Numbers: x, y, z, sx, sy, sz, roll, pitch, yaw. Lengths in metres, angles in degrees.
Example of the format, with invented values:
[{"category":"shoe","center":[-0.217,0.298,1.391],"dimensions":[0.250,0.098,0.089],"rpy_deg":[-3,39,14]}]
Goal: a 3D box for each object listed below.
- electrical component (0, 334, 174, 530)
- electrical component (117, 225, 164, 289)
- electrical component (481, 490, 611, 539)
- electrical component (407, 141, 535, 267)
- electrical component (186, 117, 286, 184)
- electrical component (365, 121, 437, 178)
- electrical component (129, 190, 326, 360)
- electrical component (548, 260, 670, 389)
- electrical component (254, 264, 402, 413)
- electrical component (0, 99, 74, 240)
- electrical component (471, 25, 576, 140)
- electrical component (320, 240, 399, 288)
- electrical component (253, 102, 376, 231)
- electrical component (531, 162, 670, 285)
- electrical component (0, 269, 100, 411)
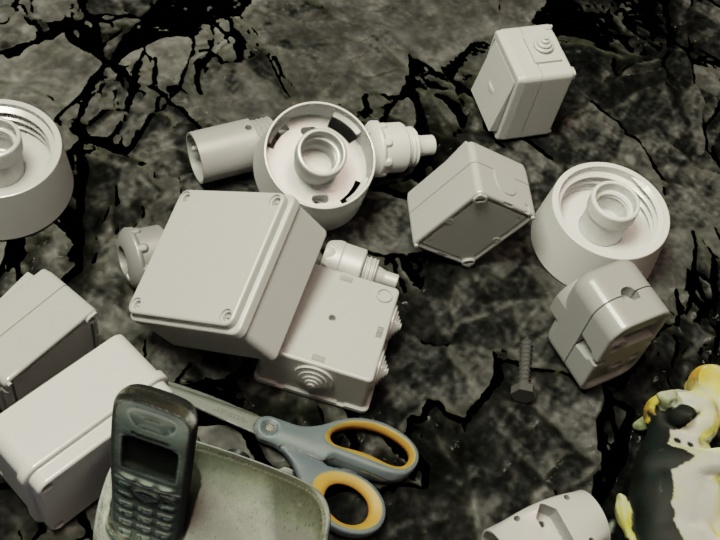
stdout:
[{"category":"electrical component","center":[-0.181,0.108,0.712],"dimensions":[0.113,0.078,0.057],"rpy_deg":[-37,66,-28]},{"category":"electrical component","center":[-0.151,-0.014,0.819],"dimensions":[0.062,0.048,0.048],"rpy_deg":[-13,60,-26]},{"category":"electrical component","center":[0.134,0.198,0.726],"dimensions":[0.077,0.043,0.079],"rpy_deg":[-17,62,-20]},{"category":"electrical component","center":[0.082,-0.051,0.857],"dimensions":[0.062,0.096,0.061],"rpy_deg":[19,49,-33]},{"category":"electrical component","center":[-0.098,-0.101,0.886],"dimensions":[0.081,0.043,0.043],"rpy_deg":[-16,61,-19]},{"category":"electrical component","center":[0.034,-0.104,0.910],"dimensions":[0.062,0.048,0.048],"rpy_deg":[-6,58,-21]},{"category":"electrical component","center":[-0.095,0.001,0.770],"dimensions":[0.109,0.056,0.108],"rpy_deg":[5,64,37]},{"category":"electrical component","center":[0.183,0.038,0.808],"dimensions":[0.054,0.095,0.059],"rpy_deg":[-19,61,-21]},{"category":"electrical component","center":[-0.023,0.047,0.797],"dimensions":[0.100,0.048,0.099],"rpy_deg":[17,56,2]},{"category":"electrical component","center":[-0.280,-0.084,0.833],"dimensions":[0.108,0.060,0.108],"rpy_deg":[4,56,-6]},{"category":"electrical component","center":[0.141,-0.167,0.937],"dimensions":[0.061,0.096,0.061],"rpy_deg":[-9,59,-15]},{"category":"electrical component","center":[0.000,0.000,0.841],"dimensions":[0.061,0.035,0.035],"rpy_deg":[18,56,0]},{"category":"electrical component","center":[-0.036,-0.084,0.863],"dimensions":[0.099,0.064,0.099],"rpy_deg":[4,74,-14]},{"category":"electrical component","center":[0.201,-0.040,0.884],"dimensions":[0.108,0.060,0.108],"rpy_deg":[4,56,-7]},{"category":"electrical component","center":[-0.236,0.054,0.748],"dimensions":[0.061,0.061,0.096],"rpy_deg":[37,59,15]}]
